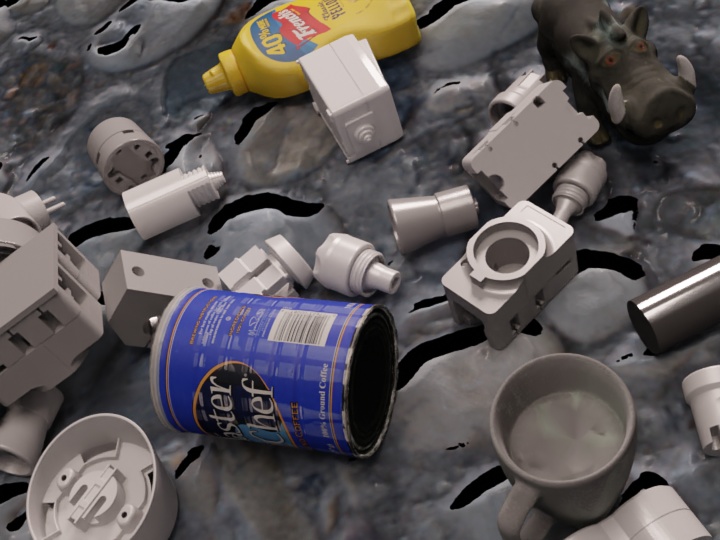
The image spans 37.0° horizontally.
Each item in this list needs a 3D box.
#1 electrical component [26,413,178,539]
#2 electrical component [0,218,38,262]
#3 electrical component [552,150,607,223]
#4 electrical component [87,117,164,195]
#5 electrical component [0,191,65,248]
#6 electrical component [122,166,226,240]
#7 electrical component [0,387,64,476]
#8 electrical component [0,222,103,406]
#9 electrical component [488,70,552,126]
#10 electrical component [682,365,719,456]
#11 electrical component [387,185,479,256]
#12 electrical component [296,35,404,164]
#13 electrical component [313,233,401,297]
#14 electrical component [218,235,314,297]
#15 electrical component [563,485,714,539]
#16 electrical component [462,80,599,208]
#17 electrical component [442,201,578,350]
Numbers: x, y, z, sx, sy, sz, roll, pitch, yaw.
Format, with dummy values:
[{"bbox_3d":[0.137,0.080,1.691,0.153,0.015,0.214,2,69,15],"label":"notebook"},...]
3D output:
[{"bbox_3d":[-0.173,0.155,0.723,0.099,0.064,0.099,-8,52,11],"label":"electrical component"},{"bbox_3d":[-0.286,0.011,0.846,0.099,0.099,0.064,-24,45,-1],"label":"electrical component"},{"bbox_3d":[0.159,-0.057,0.799,0.035,0.035,0.061,18,63,27],"label":"electrical component"},{"bbox_3d":[-0.204,-0.099,0.927,0.055,0.055,0.047,-35,49,-10],"label":"electrical component"},{"bbox_3d":[-0.290,-0.043,0.915,0.079,0.043,0.077,-30,36,-29],"label":"electrical component"},{"bbox_3d":[-0.150,-0.061,0.889,0.081,0.043,0.043,-24,51,-2],"label":"electrical component"},{"bbox_3d":[-0.246,0.113,0.792,0.044,0.044,0.065,3,51,19],"label":"electrical component"},{"bbox_3d":[-0.277,0.062,0.789,0.186,0.060,0.105,-36,31,5],"label":"electrical component"},{"bbox_3d":[0.131,-0.133,0.861,0.040,0.040,0.046,25,59,30],"label":"electrical component"},{"bbox_3d":[0.225,0.088,0.669,0.040,0.040,0.046,-10,58,9],"label":"electrical component"},{"bbox_3d":[0.057,-0.040,0.813,0.065,0.044,0.044,-15,52,-1],"label":"electrical component"},{"bbox_3d":[-0.002,-0.140,0.891,0.061,0.061,0.096,-27,52,-3],"label":"electrical component"},{"bbox_3d":[0.000,0.000,0.799,0.062,0.043,0.043,21,63,27],"label":"electrical component"},{"bbox_3d":[-0.068,0.006,0.814,0.055,0.048,0.066,-41,53,-5],"label":"electrical component"},{"bbox_3d":[0.143,0.189,0.610,0.138,0.052,0.073,-30,52,-6],"label":"electrical component"},{"bbox_3d":[0.126,-0.094,0.807,0.089,0.055,0.050,-44,96,2],"label":"electrical component"},{"bbox_3d":[0.106,0.001,0.758,0.089,0.055,0.050,-43,54,-16],"label":"electrical component"}]
